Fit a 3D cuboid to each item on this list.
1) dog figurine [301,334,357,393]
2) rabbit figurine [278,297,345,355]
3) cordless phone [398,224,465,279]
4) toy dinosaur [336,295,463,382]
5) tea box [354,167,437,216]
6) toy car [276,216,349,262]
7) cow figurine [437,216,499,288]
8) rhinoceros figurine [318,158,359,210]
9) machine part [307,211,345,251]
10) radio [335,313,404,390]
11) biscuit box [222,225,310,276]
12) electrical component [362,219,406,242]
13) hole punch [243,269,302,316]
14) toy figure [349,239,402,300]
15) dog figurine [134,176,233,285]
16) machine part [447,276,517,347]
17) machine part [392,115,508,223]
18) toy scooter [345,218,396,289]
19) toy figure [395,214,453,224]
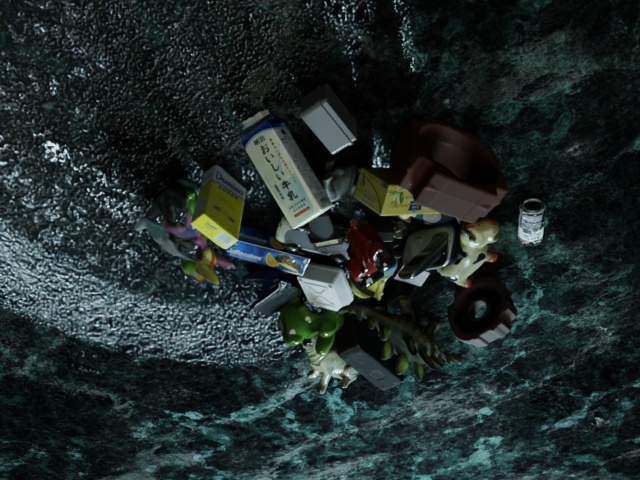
[{"bbox_3d":[0.034,0.307,1.503,0.172,0.121,0.190,-18,118,-28],"label":"dog figurine"},{"bbox_3d":[-0.011,0.208,1.388,0.170,0.159,0.121,-6,123,-16],"label":"rabbit figurine"},{"bbox_3d":[0.217,0.043,1.187,0.147,0.184,0.088,-9,110,54],"label":"cordless phone"},{"bbox_3d":[0.209,0.239,1.369,0.471,0.199,0.105,30,121,-26],"label":"toy dinosaur"},{"bbox_3d":[0.167,-0.100,1.090,0.169,0.098,0.068,-4,119,-32],"label":"tea box"},{"bbox_3d":[-0.003,-0.004,1.249,0.202,0.056,0.073,14,123,-14],"label":"toy car"},{"bbox_3d":[0.345,0.018,1.256,0.127,0.085,0.194,16,130,-22],"label":"cow figurine"},{"bbox_3d":[0.032,-0.108,1.145,0.190,0.073,0.112,-19,127,15],"label":"rhinoceros figurine"},{"bbox_3d":[0.005,-0.026,1.166,0.084,0.039,0.138,-8,143,12],"label":"machine part"},{"bbox_3d":[0.136,0.305,1.468,0.073,0.131,0.229,-34,124,24],"label":"radio"},{"bbox_3d":[-0.125,0.021,1.263,0.203,0.063,0.059,15,128,-13],"label":"biscuit box"},{"bbox_3d":[0.143,-0.027,1.214,0.102,0.078,0.045,5,125,8],"label":"electrical component"},{"bbox_3d":[-0.117,0.114,1.318,0.116,0.092,0.142,-32,151,6],"label":"hole punch"},{"bbox_3d":[0.132,0.069,1.298,0.089,0.082,0.180,24,136,3],"label":"toy figure"},{"bbox_3d":[-0.274,-0.007,1.170,0.219,0.108,0.191,43,123,-11],"label":"dog figurine"},{"bbox_3d":[0.403,0.179,1.339,0.179,0.179,0.056,-36,125,27],"label":"machine part"},{"bbox_3d":[0.245,-0.137,1.036,0.201,0.201,0.087,18,131,-16],"label":"machine part"},{"bbox_3d":[0.096,0.025,1.175,0.075,0.135,0.183,-30,167,-20],"label":"toy scooter"},{"bbox_3d":[0.217,-0.069,1.194,0.155,0.058,0.064,5,92,-3],"label":"toy figure"}]
